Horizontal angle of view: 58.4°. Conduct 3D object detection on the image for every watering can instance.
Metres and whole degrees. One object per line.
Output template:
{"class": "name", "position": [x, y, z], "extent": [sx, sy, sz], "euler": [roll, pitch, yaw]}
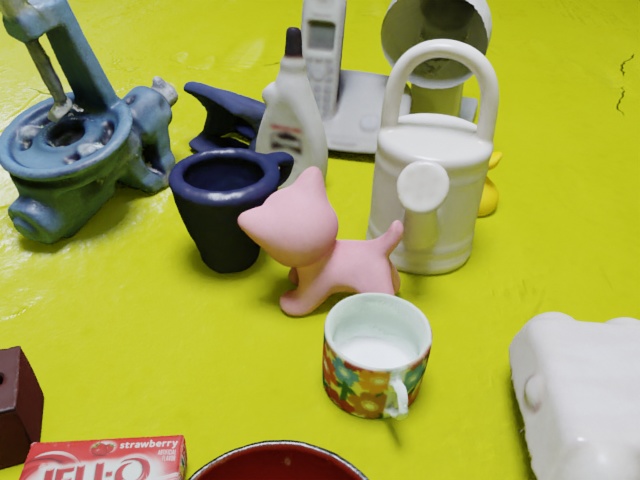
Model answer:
{"class": "watering can", "position": [0.098, -0.070, 0.492], "extent": [0.101, 0.194, 0.172], "euler": [-2, 35, -6]}

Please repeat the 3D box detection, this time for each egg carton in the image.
{"class": "egg carton", "position": [0.176, 0.108, 0.353], "extent": [0.107, 0.069, 0.150], "euler": [4, 35, 2]}

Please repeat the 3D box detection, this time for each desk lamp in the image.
{"class": "desk lamp", "position": [0.148, -0.231, 0.709], "extent": [0.117, 0.214, 0.203], "euler": [12, 36, 14]}

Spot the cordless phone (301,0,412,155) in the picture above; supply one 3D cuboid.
{"class": "cordless phone", "position": [0.038, -0.197, 0.678], "extent": [0.147, 0.185, 0.094], "euler": [7, 35, 7]}

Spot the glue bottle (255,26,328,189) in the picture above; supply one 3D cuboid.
{"class": "glue bottle", "position": [-0.029, -0.131, 0.589], "extent": [0.078, 0.173, 0.037], "euler": [10, 36, 10]}

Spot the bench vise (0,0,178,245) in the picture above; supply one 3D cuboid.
{"class": "bench vise", "position": [-0.223, -0.131, 0.537], "extent": [0.121, 0.220, 0.207], "euler": [7, 35, 6]}

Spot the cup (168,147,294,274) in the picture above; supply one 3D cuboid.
{"class": "cup", "position": [-0.071, -0.025, 0.505], "extent": [0.118, 0.095, 0.091], "euler": [-28, 45, -36]}

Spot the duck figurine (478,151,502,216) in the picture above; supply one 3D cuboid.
{"class": "duck figurine", "position": [0.141, -0.079, 0.603], "extent": [0.104, 0.086, 0.078], "euler": [15, 37, 17]}

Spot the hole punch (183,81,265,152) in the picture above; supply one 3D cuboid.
{"class": "hole punch", "position": [-0.098, -0.148, 0.681], "extent": [0.108, 0.091, 0.101], "euler": [30, 43, 33]}

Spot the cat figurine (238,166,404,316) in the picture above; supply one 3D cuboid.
{"class": "cat figurine", "position": [0.004, 0.002, 0.451], "extent": [0.127, 0.118, 0.067], "euler": [7, 35, 6]}
